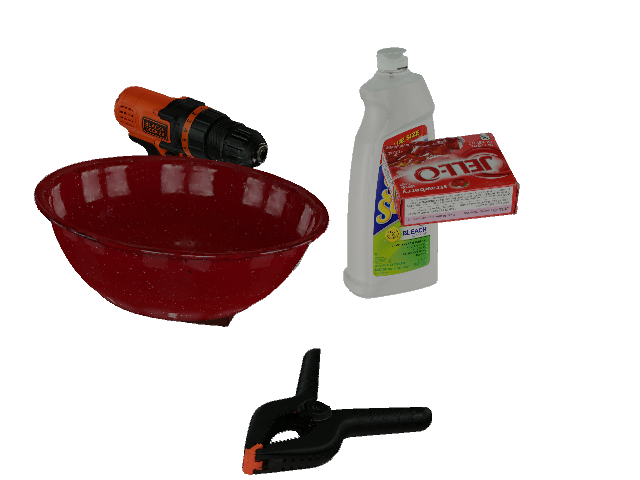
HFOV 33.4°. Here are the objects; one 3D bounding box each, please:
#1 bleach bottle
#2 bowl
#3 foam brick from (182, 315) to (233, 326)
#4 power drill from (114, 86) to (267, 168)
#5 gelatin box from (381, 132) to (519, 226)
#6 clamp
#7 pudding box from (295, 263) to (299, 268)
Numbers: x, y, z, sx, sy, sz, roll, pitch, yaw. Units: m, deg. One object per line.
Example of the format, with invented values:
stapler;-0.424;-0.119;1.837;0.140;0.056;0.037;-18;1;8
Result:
bleach bottle;0.070;-0.071;1.100;0.102;0.251;0.068;-10;22;-16
bowl;-0.078;0.002;0.597;0.162;0.055;0.162;7;20;-3
foam brick;-0.091;0.022;0.849;0.053;0.078;0.051;6;14;6
power drill;-0.133;-0.055;1.104;0.185;0.188;0.057;23;35;29
gelatin box;0.095;-0.047;0.796;0.089;0.030;0.073;-7;37;-4
clamp;0.005;0.184;1.075;0.165;0.036;0.209;21;28;26
pudding box;-0.047;0.009;1.303;0.039;0.090;0.113;35;32;9
